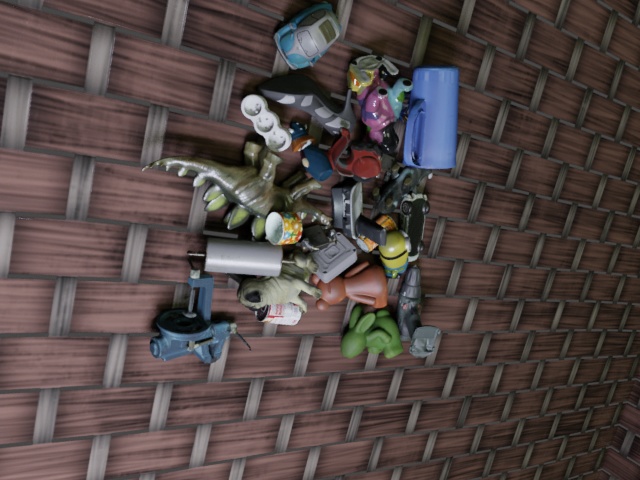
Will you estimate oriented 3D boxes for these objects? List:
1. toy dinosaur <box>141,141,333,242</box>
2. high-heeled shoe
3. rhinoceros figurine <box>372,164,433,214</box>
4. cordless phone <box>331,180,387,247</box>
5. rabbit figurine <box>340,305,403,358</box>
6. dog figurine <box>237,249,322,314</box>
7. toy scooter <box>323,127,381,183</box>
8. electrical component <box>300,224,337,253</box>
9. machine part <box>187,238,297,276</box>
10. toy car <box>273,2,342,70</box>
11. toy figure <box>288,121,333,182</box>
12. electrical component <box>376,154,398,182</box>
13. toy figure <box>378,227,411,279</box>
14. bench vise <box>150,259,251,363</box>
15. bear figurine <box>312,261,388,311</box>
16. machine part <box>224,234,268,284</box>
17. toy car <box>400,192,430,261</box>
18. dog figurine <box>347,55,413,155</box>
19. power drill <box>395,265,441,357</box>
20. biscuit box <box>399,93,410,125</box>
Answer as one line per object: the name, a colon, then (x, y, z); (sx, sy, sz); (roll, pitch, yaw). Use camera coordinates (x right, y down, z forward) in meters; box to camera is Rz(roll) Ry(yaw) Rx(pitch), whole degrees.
toy dinosaur: (-0.154, -0.112, 1.200); (0.471, 0.105, 0.198); (26, 93, -35)
high-heeled shoe: (-0.030, -0.299, 1.253); (0.249, 0.086, 0.145); (1, 139, -14)
rhinoceros figurine: (0.224, -0.145, 1.429); (0.190, 0.073, 0.112); (-46, 147, -1)
cordless phone: (0.107, -0.065, 1.330); (0.089, 0.184, 0.146); (-12, 113, -24)
rabbit figurine: (0.135, 0.267, 1.502); (0.170, 0.121, 0.159); (-14, 107, -31)
dog figurine: (-0.109, 0.087, 1.284); (0.190, 0.172, 0.121); (11, 129, -29)
toy scooter: (0.075, -0.208, 1.293); (0.184, 0.075, 0.135); (5, 134, -18)
electrical component: (-0.004, -0.004, 1.343); (0.102, 0.078, 0.045); (-12, 154, -24)
machine part: (-0.172, 0.038, 1.201); (0.243, 0.079, 0.079); (6, 104, -15)
toy car: (-0.011, -0.447, 1.174); (0.162, 0.103, 0.109); (-39, 124, -12)
toy figure: (-0.028, -0.206, 1.243); (0.058, 0.154, 0.064); (-40, 163, 21)
electrical component: (0.177, -0.204, 1.424); (0.063, 0.021, 0.094); (14, 100, -35)
toy figure: (0.199, 0.045, 1.457); (0.089, 0.082, 0.180); (-37, 154, -25)
bench vise: (-0.273, 0.173, 1.220); (0.223, 0.129, 0.240); (-3, 112, -34)
bear figurine: (0.080, 0.131, 1.439); (0.196, 0.120, 0.131); (-13, 160, -1)
machine part: (-0.166, 0.044, 1.289); (0.139, 0.039, 0.084); (-49, 120, -7)
toy car: (0.259, -0.037, 1.515); (0.073, 0.056, 0.201); (-2, 106, -25)
dog figurine: (0.131, -0.314, 1.316); (0.108, 0.192, 0.219); (-27, 153, -25)
power drill: (0.268, 0.213, 1.522); (0.086, 0.207, 0.231); (1, 118, -16)
biscuit box: (0.280, -0.307, 1.428); (0.202, 0.063, 0.059); (32, 90, -35)
